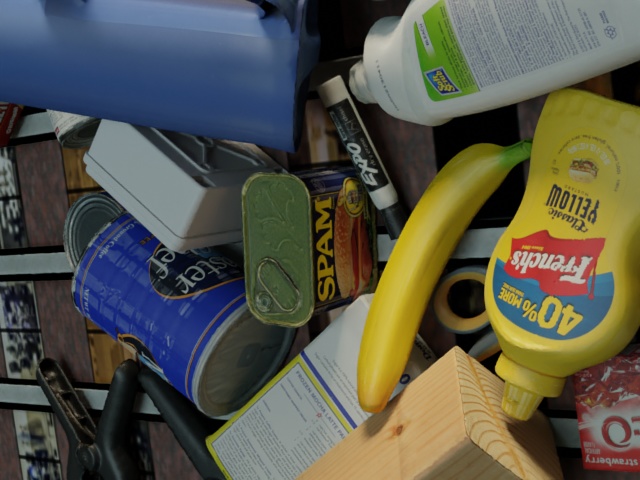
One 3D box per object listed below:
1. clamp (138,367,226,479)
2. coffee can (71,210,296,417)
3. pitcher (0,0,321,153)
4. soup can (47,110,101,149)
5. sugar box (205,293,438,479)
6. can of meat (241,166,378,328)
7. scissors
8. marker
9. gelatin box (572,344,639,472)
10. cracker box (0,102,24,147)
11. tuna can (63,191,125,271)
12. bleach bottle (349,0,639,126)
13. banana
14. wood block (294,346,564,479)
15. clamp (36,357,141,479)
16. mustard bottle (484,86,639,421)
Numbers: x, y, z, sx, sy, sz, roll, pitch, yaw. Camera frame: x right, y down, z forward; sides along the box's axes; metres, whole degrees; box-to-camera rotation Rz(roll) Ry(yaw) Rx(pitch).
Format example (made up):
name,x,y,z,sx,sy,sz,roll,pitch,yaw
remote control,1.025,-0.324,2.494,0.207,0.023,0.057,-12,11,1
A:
name,x,y,z,sx,sy,sz,roll,pitch,yaw
clamp,-0.081,0.212,0.852,0.210,0.036,0.165,21,104,30
coffee can,-0.102,0.051,0.799,0.140,0.102,0.103,33,116,28
pitcher,-0.121,-0.139,0.687,0.243,0.145,0.149,7,125,2
soup can,-0.195,-0.133,0.858,0.069,0.068,0.102,-27,83,37
sugar box,0.006,0.126,0.754,0.176,0.048,0.093,-43,72,21
can of meat,-0.005,0.001,0.729,0.058,0.083,0.102,4,101,36
scissors,0.141,0.018,0.666,0.096,0.016,0.202,47,121,21
marker,0.032,-0.052,0.717,0.020,0.020,0.121,-21,99,37
gelatin box,0.197,0.099,0.629,0.089,0.030,0.073,-5,95,37
cracker box,-0.330,-0.209,0.942,0.214,0.071,0.164,46,121,22
tuna can,-0.172,0.001,0.886,0.086,0.033,0.086,8,103,36
bleach bottle,0.099,-0.128,0.615,0.251,0.067,0.102,-12,99,54
banana,0.068,0.014,0.680,0.037,0.069,0.198,26,98,-12
wood block,0.046,0.177,0.678,0.090,0.091,0.206,38,115,-19
clamp,-0.187,0.178,0.927,0.120,0.039,0.171,-14,93,43
mustard bottle,0.145,0.014,0.614,0.096,0.058,0.192,27,104,40
